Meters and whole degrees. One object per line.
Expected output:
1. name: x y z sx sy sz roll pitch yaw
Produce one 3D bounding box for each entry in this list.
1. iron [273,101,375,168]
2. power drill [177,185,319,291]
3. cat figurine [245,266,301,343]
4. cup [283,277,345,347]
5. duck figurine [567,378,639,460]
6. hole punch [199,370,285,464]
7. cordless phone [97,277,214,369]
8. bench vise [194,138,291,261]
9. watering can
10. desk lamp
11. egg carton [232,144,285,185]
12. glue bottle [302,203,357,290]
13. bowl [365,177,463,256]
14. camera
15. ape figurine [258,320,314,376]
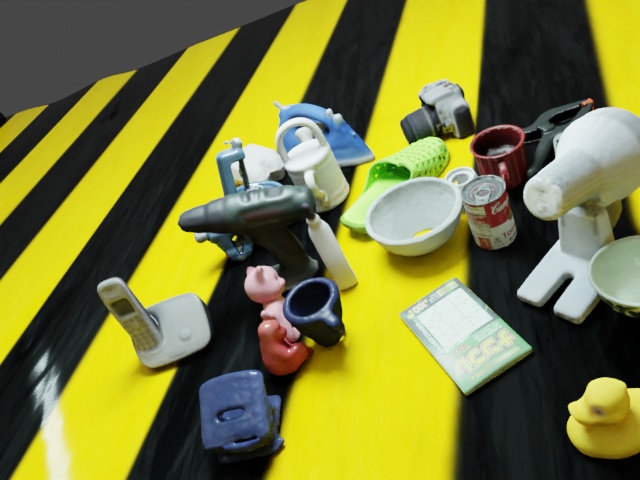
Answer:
1. iron: 0.001 -0.246 1.273 0.257 0.142 0.119 14 54 42
2. power drill: -0.100 -0.001 0.995 0.229 0.209 0.075 -21 38 11
3. cat figurine: -0.087 0.097 0.947 0.067 0.118 0.127 -22 37 9
4. cup: 0.008 0.124 0.874 0.092 0.095 0.117 -39 38 -13
5. duck figurine: 0.316 0.181 0.617 0.104 0.086 0.077 -23 37 8
6. hole punch: -0.113 0.249 0.808 0.108 0.091 0.101 -18 38 14
7. cordless phone: -0.280 0.125 0.982 0.147 0.185 0.094 -24 37 7
8. bench vise: -0.157 -0.074 1.107 0.208 0.220 0.121 -45 40 -20
9. watering can: -0.024 -0.161 1.146 0.101 0.195 0.172 -33 37 -6
10. desk lamp: 0.342 -0.037 0.749 0.203 0.214 0.117 -45 40 -20
11. egg carton: -0.150 -0.168 1.339 0.107 0.070 0.149 -45 40 -21
12. glue bottle: 0.009 0.003 0.949 0.037 0.174 0.078 -29 37 0
13. bowl: 0.165 -0.027 0.968 0.167 0.075 0.167 -17 38 15
14. camera: 0.229 -0.264 1.182 0.137 0.101 0.143 -25 37 5
15. ape figurine: -0.063 0.159 0.881 0.076 0.092 0.077 -37 38 -11
